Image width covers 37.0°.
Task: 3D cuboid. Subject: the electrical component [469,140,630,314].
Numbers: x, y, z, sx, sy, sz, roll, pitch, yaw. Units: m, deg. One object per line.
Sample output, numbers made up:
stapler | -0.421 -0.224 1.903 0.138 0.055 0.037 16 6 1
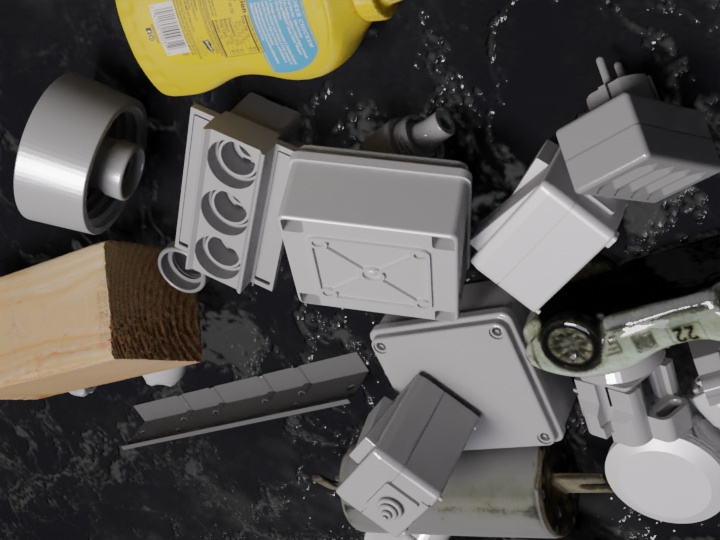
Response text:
electrical component | 0.117 -0.033 0.645 0.061 0.061 0.096 37 133 -2

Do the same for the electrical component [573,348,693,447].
electrical component | 0.172 0.073 0.697 0.078 0.058 0.057 12 128 54

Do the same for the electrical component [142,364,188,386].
electrical component | -0.159 0.063 0.879 0.043 0.043 0.062 29 132 6

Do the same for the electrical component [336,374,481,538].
electrical component | 0.027 0.124 0.711 0.061 0.096 0.061 36 133 0

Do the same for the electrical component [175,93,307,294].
electrical component | -0.079 -0.054 0.733 0.079 0.063 0.121 24 132 10

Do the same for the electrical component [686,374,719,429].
electrical component | 0.242 0.090 0.688 0.065 0.044 0.044 45 133 -2

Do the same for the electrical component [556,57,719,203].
electrical component | 0.148 -0.082 0.589 0.047 0.083 0.075 -29 70 40

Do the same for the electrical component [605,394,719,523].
electrical component | 0.210 0.127 0.725 0.080 0.051 0.080 15 130 18

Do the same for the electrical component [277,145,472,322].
electrical component | 0.012 -0.020 0.664 0.109 0.056 0.108 7 151 9

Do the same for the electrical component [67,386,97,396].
electrical component | -0.265 0.089 0.963 0.061 0.035 0.035 17 131 19

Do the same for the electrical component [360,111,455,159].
electrical component | 0.032 -0.077 0.670 0.043 0.043 0.062 48 131 -12

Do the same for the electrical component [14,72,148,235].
electrical component | -0.185 -0.076 0.747 0.060 0.108 0.108 19 131 6

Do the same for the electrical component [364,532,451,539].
electrical component | 0.052 0.219 0.878 0.077 0.043 0.079 37 103 41

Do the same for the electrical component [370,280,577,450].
electrical component | 0.080 0.067 0.745 0.109 0.056 0.108 -10 119 34

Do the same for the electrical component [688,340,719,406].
electrical component | 0.230 0.048 0.649 0.055 0.066 0.048 -19 116 16

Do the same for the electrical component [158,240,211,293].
electrical component | -0.122 -0.012 0.800 0.040 0.046 0.040 15 130 18
